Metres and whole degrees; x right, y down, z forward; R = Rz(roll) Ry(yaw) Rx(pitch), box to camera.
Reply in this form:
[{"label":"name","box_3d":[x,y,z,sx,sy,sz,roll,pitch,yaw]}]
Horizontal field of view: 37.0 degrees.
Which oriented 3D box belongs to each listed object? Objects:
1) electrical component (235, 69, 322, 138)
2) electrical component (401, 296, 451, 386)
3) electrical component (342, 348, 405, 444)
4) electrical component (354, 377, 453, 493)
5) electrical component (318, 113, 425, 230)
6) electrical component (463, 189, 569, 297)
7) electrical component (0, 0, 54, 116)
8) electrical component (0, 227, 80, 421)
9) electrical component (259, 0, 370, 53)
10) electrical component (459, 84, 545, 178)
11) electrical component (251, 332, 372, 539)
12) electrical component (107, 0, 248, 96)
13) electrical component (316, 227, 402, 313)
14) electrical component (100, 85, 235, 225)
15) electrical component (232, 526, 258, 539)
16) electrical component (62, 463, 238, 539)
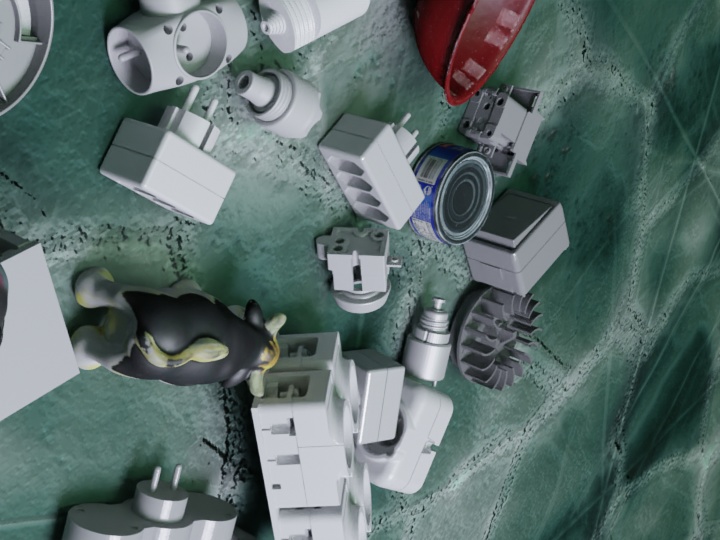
[{"label":"electrical component","box_3d":[-0.058,-0.117,0.736,0.062,0.043,0.043,20,90,-50]},{"label":"electrical component","box_3d":[0.062,0.063,0.956,0.040,0.040,0.078,0,106,-50]},{"label":"electrical component","box_3d":[-0.010,0.105,0.886,0.077,0.047,0.065,-3,108,-36]},{"label":"electrical component","box_3d":[0.033,0.143,0.947,0.059,0.054,0.095,28,84,-51]},{"label":"electrical component","box_3d":[0.021,-0.089,0.837,0.075,0.047,0.083,-52,138,-21]},{"label":"electrical component","box_3d":[0.148,-0.033,0.999,0.096,0.062,0.061,-45,135,-28]},{"label":"electrical component","box_3d":[-0.204,-0.124,0.545,0.099,0.064,0.099,-23,122,-42]},{"label":"electrical component","box_3d":[-0.240,0.047,0.578,0.150,0.062,0.089,-33,129,-37]},{"label":"electrical component","box_3d":[-0.036,-0.179,0.735,0.081,0.043,0.043,-36,130,-35]},{"label":"electrical component","box_3d":[0.123,-0.127,0.946,0.064,0.042,0.081,24,87,-48]},{"label":"electrical component","box_3d":[-0.031,0.153,0.821,0.105,0.060,0.186,-81,165,-63]},{"label":"electrical component","box_3d":[-0.114,-0.156,0.653,0.077,0.044,0.079,-34,129,-36]},{"label":"electrical component","box_3d":[0.000,0.000,0.847,0.048,0.066,0.055,-79,169,-52]},{"label":"electrical component","box_3d":[-0.114,-0.079,0.684,0.066,0.047,0.076,31,82,-51]},{"label":"electrical component","box_3d":[-0.094,0.239,0.836,0.078,0.057,0.058,-6,110,-48]},{"label":"electrical component","box_3d":[-0.142,0.171,0.754,0.138,0.052,0.073,6,101,-51]}]
